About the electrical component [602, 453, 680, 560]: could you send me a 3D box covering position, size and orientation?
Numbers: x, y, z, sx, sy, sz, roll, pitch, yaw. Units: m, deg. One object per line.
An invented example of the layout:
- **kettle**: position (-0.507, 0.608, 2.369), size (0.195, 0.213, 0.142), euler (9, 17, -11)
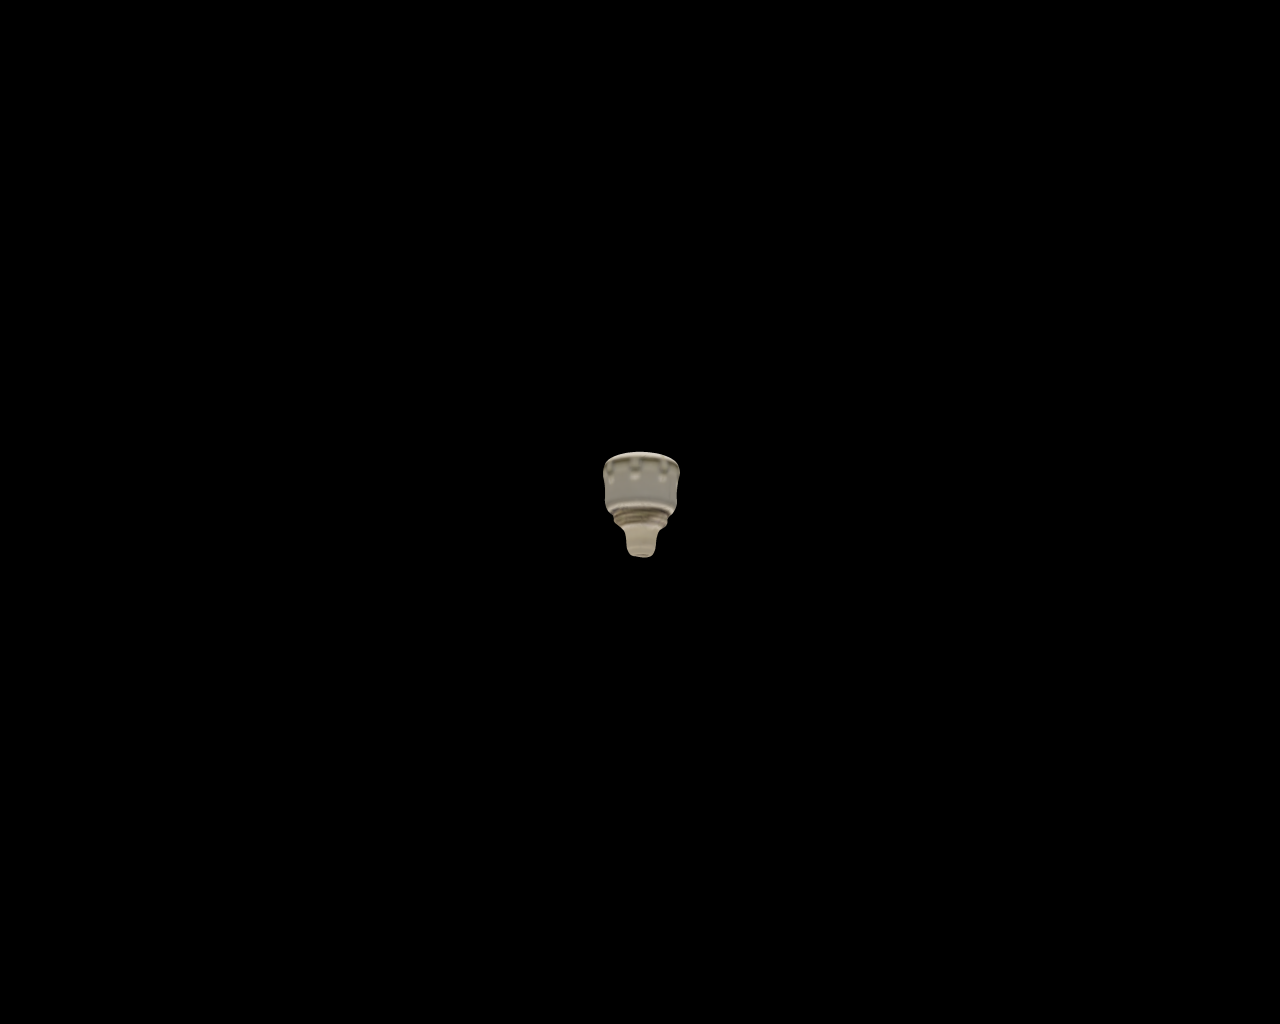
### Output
- **electrical component**: position (0.001, -0.003, 0.650), size (0.048, 0.062, 0.048), euler (0, -14, 0)
